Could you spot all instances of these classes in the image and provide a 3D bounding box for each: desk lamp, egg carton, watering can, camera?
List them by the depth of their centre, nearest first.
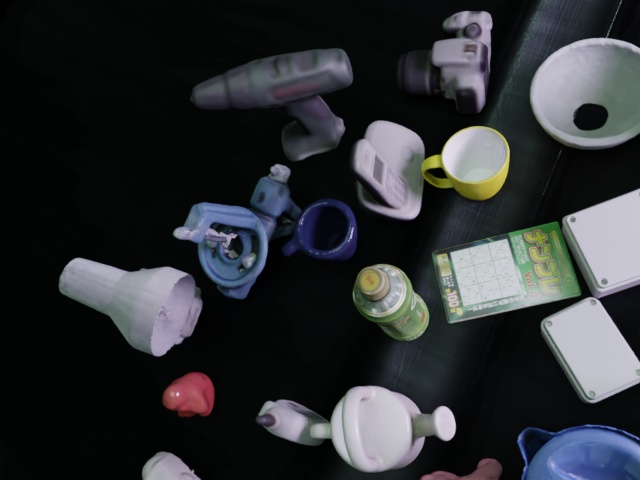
[{"bbox_3d":[0.071,0.226,0.695,0.173,0.194,0.100,-30,65,7],"label":"watering can"},{"bbox_3d":[-0.204,0.378,0.805,0.150,0.069,0.107,31,84,25],"label":"egg carton"},{"bbox_3d":[-0.260,0.093,0.842,0.202,0.214,0.118,15,77,23],"label":"desk lamp"},{"bbox_3d":[0.189,-0.277,0.880,0.136,0.101,0.143,4,73,20],"label":"camera"}]

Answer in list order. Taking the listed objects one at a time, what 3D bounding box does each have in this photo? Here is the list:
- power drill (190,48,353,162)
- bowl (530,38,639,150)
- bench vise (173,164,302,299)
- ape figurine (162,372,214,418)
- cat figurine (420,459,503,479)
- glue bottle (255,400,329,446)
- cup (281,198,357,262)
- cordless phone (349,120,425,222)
[{"bbox_3d":[-0.051,-0.204,0.876,0.229,0.209,0.075,-18,67,12],"label":"power drill"},{"bbox_3d":[0.380,-0.191,0.800,0.167,0.075,0.167,-6,70,17],"label":"bowl"},{"bbox_3d":[-0.126,-0.030,0.835,0.121,0.220,0.207,8,75,21],"label":"bench vise"},{"bbox_3d":[-0.199,0.231,0.841,0.077,0.092,0.076,27,82,25],"label":"ape figurine"},{"bbox_3d":[0.159,0.307,0.679,0.127,0.118,0.067,-22,66,11],"label":"cat figurine"},{"bbox_3d":[-0.045,0.235,0.743,0.078,0.173,0.037,24,81,24],"label":"glue bottle"},{"bbox_3d":[0.008,0.003,0.848,0.117,0.095,0.091,-29,65,7],"label":"cup"},{"bbox_3d":[0.089,-0.116,0.811,0.094,0.185,0.147,-1,71,19],"label":"cordless phone"}]
